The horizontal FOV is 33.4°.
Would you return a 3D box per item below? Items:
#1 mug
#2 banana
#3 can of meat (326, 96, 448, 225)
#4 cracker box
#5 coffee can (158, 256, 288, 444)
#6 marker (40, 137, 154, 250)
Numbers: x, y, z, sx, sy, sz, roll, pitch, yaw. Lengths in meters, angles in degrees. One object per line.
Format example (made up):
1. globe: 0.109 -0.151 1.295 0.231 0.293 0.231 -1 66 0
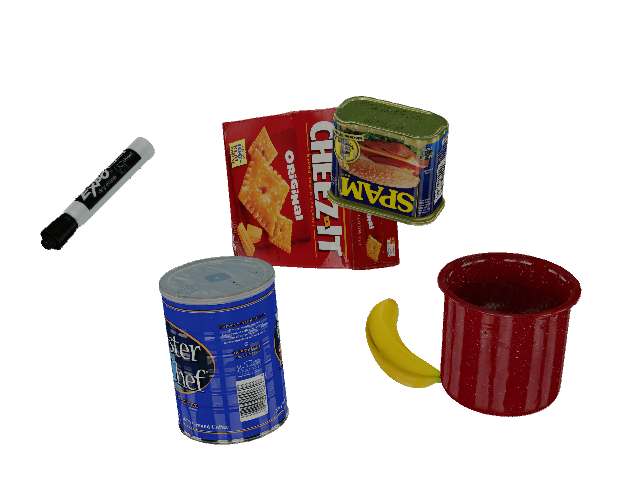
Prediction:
1. mug: 0.122 0.059 0.725 0.093 0.081 0.117 -1 25 -4
2. banana: 0.088 0.120 1.228 0.069 0.037 0.198 6 23 -22
3. can of meat: 0.058 -0.070 0.918 0.102 0.084 0.057 16 37 21
4. cracker box: -0.016 -0.054 1.133 0.071 0.164 0.214 -8 6 -37
5. coffee can: -0.085 0.096 0.960 0.103 0.140 0.103 -5 19 1
6. marker: -0.169 -0.035 0.809 0.020 0.020 0.121 0 40 43
